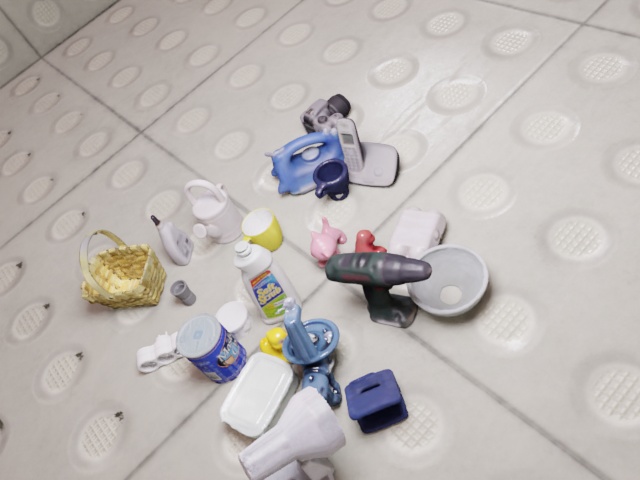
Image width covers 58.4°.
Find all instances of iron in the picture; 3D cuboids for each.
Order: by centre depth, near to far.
[{"bbox_3d":[-0.018,-0.230,1.511,0.258,0.142,0.118,-26,49,2],"label":"iron"}]

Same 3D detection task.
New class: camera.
[{"bbox_3d":[0.031,-0.351,1.611,0.137,0.101,0.142,-46,51,-15],"label":"camera"}]

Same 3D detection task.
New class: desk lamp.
[{"bbox_3d":[-0.042,0.378,1.003,0.203,0.214,0.117,-40,50,-10],"label":"desk lamp"}]

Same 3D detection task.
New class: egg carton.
[{"bbox_3d":[0.218,-0.007,1.288,0.107,0.070,0.150,9,58,28],"label":"egg carton"}]

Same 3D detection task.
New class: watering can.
[{"bbox_3d":[-0.275,-0.078,1.466,0.101,0.195,0.172,-21,49,7],"label":"watering can"}]

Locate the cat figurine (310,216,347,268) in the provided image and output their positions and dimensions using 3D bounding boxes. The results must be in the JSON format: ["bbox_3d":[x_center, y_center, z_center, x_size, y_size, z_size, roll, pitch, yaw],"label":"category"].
[{"bbox_3d":[0.012,0.005,1.333,0.067,0.118,0.128,-7,52,18],"label":"cat figurine"}]

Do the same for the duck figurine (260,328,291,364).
[{"bbox_3d":[-0.088,0.219,1.230,0.104,0.086,0.077,-1,54,22],"label":"duck figurine"}]

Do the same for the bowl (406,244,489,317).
[{"bbox_3d":[0.267,0.095,1.186,0.167,0.075,0.167,-11,51,15],"label":"bowl"}]

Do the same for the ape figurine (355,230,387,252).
[{"bbox_3d":[0.109,0.011,1.304,0.076,0.092,0.077,-28,49,0],"label":"ape figurine"}]

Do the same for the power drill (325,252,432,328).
[{"bbox_3d":[0.131,0.093,1.154,0.228,0.209,0.076,7,58,27],"label":"power drill"}]

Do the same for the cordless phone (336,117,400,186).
[{"bbox_3d":[0.116,-0.222,1.420,0.147,0.185,0.094,8,58,28],"label":"cordless phone"}]

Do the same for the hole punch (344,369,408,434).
[{"bbox_3d":[0.100,0.298,1.087,0.108,0.091,0.101,-24,49,4],"label":"hole punch"}]

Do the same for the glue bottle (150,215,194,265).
[{"bbox_3d":[-0.385,-0.010,1.473,0.037,0.174,0.078,-6,52,19],"label":"glue bottle"}]

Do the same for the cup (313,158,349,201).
[{"bbox_3d":[0.032,-0.134,1.447,0.091,0.095,0.118,15,61,31],"label":"cup"}]

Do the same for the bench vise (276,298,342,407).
[{"bbox_3d":[-0.012,0.217,1.110,0.121,0.220,0.207,-27,49,1],"label":"bench vise"}]
